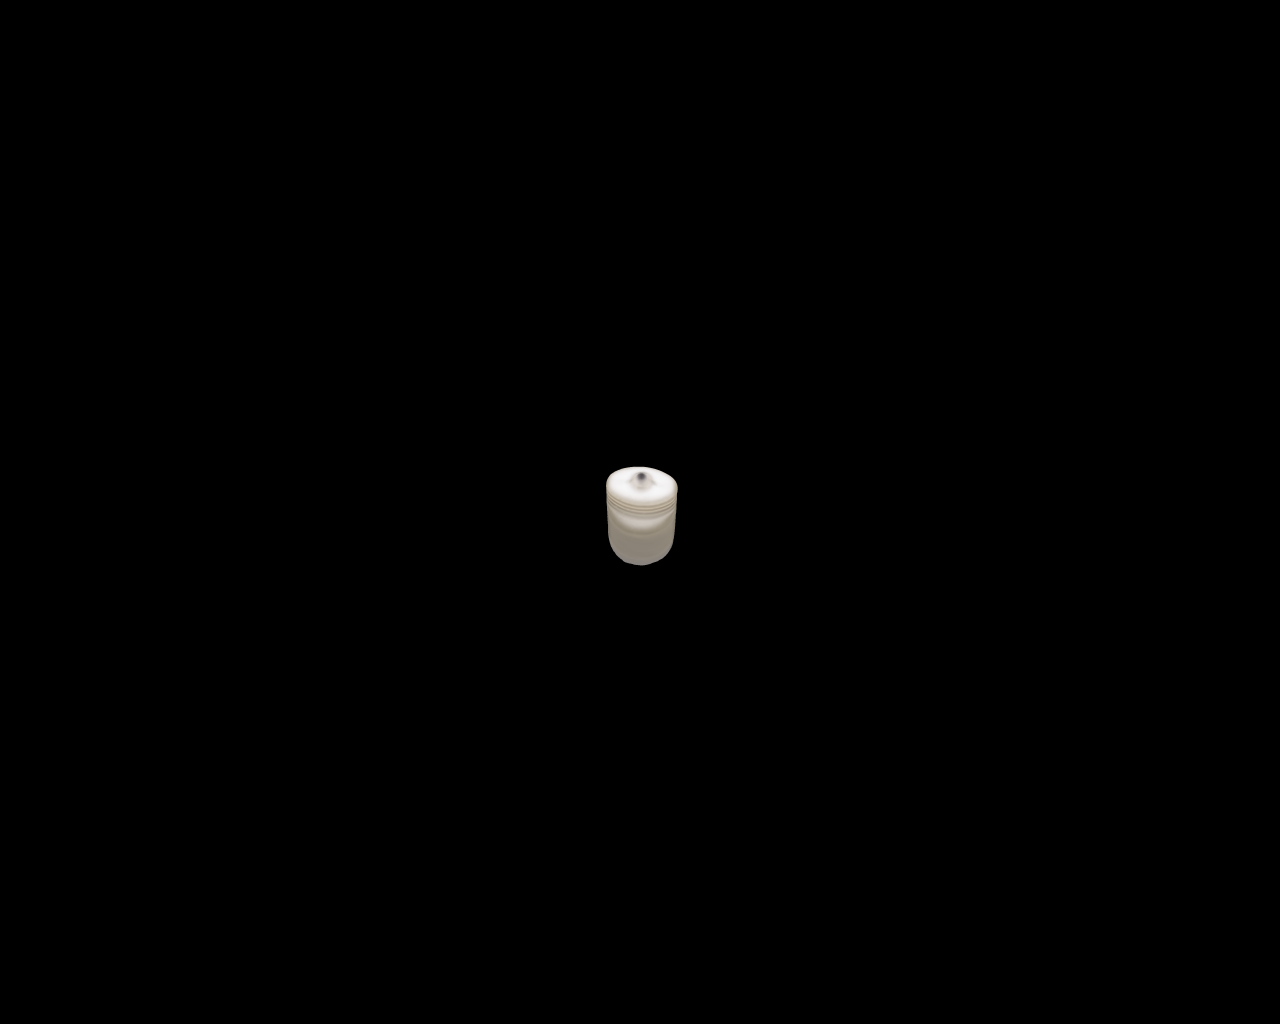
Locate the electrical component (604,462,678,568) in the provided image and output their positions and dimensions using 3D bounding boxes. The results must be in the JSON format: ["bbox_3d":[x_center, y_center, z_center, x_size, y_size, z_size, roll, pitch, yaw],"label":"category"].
[{"bbox_3d":[0.001,-0.003,0.650,0.043,0.043,0.080,0,-28,0],"label":"electrical component"}]
